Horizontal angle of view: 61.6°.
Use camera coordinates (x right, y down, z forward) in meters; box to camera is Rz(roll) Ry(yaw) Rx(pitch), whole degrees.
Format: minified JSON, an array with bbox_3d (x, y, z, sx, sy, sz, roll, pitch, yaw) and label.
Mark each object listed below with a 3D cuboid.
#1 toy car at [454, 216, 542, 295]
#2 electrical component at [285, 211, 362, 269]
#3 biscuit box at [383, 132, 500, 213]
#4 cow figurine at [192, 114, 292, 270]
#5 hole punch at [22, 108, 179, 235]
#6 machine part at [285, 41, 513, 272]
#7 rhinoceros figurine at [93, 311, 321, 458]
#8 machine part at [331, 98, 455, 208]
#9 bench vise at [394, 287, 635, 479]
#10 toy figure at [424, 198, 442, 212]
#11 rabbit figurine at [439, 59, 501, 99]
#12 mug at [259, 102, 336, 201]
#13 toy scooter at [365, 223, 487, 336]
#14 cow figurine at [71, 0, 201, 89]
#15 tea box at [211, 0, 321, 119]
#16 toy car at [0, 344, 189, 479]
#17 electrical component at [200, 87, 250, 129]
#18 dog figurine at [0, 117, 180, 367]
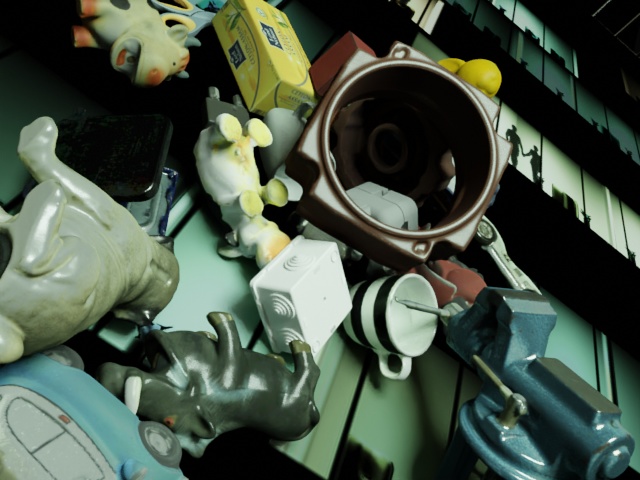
[{"bbox_3d":[0.240,0.049,0.746,0.056,0.073,0.202,-15,68,-43],"label":"toy car"},{"bbox_3d":[0.000,-0.001,0.624,0.102,0.045,0.078,40,42,-5],"label":"electrical component"},{"bbox_3d":[0.152,-0.113,0.743,0.059,0.062,0.203,-35,68,-10],"label":"biscuit box"},{"bbox_3d":[-0.086,-0.039,0.568,0.068,0.098,0.167,-12,85,-48],"label":"cow figurine"},{"bbox_3d":[-0.194,-0.052,0.503,0.116,0.092,0.142,1,55,0],"label":"hole punch"},{"bbox_3d":[0.081,-0.085,0.560,0.201,0.087,0.201,31,75,-7],"label":"machine part"},{"bbox_3d":[-0.089,0.123,0.449,0.190,0.073,0.112,18,59,-28],"label":"rhinoceros figurine"},{"bbox_3d":[0.095,-0.119,0.700,0.056,0.179,0.179,-15,68,-47],"label":"machine part"},{"bbox_3d":[0.161,0.172,0.508,0.129,0.240,0.224,3,25,-39],"label":"bench vise"},{"bbox_3d":[0.157,-0.100,0.810,0.064,0.058,0.154,22,39,-54],"label":"toy figure"},{"bbox_3d":[0.230,-0.227,0.882,0.122,0.173,0.162,26,50,-13],"label":"rabbit figurine"},{"bbox_3d":[-0.033,-0.121,0.655,0.081,0.109,0.107,-1,45,-32],"label":"mug"},{"bbox_3d":[0.145,0.041,0.684,0.184,0.075,0.135,27,44,-11],"label":"toy scooter"},{"bbox_3d":[-0.223,-0.255,0.630,0.127,0.085,0.195,-7,62,-33],"label":"cow figurine"},{"bbox_3d":[-0.070,-0.245,0.730,0.098,0.068,0.170,5,55,-53],"label":"tea box"},{"bbox_3d":[-0.166,0.139,0.326,0.162,0.109,0.103,45,-1,5],"label":"toy car"},{"bbox_3d":[-0.115,-0.149,0.670,0.063,0.021,0.094,10,52,-32],"label":"electrical component"},{"bbox_3d":[-0.163,0.036,0.383,0.190,0.121,0.172,52,25,-49],"label":"dog figurine"}]
